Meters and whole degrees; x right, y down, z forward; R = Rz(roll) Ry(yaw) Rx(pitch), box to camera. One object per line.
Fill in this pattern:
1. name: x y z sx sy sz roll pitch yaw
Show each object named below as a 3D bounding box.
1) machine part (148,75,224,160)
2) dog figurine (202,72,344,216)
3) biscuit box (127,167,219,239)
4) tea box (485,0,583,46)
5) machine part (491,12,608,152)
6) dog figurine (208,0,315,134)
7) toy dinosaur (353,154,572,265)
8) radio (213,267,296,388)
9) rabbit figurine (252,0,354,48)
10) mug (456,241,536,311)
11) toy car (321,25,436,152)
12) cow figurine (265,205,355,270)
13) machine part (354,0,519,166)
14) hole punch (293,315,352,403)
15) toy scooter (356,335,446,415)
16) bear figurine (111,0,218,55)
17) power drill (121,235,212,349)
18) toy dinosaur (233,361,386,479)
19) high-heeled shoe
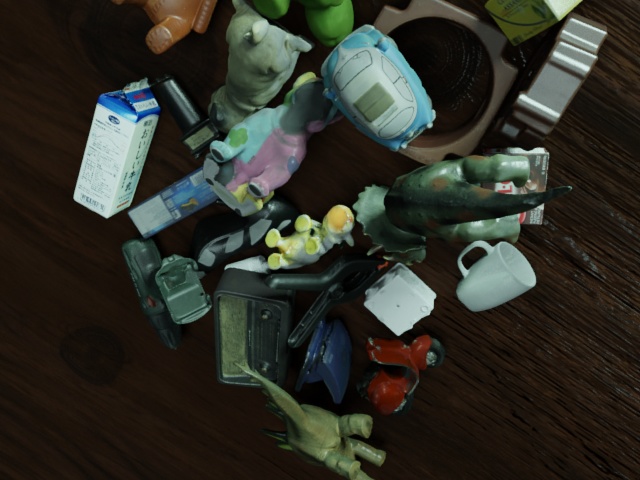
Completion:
1. machine part: -0.220 -0.205 0.874 0.084 0.039 0.138 -29 105 31
2. dog figurine: -0.059 -0.150 0.800 0.108 0.219 0.191 45 157 -4
3. biscuit box: -0.229 -0.074 0.917 0.203 0.063 0.059 -25 104 22
4. tea box: 0.290 -0.316 0.625 0.169 0.098 0.068 -43 100 -7
5. machine part: 0.283 -0.199 0.677 0.056 0.179 0.179 29 116 4
6. dog figurine: -0.109 -0.226 0.767 0.121 0.172 0.190 38 109 8
7. toy dinosaur: 0.148 -0.045 0.706 0.192 0.404 0.131 -8 84 -1
8. radio: -0.115 0.164 0.956 0.131 0.073 0.229 8 126 4
9. rabbit figurine: -0.012 -0.335 0.715 0.121 0.170 0.159 -13 67 17
10. mug: 0.259 0.058 0.840 0.109 0.081 0.107 38 125 -9
11. toy car: 0.069 -0.183 0.679 0.109 0.103 0.161 -36 98 26
12. cow figurine: -0.001 -0.001 0.865 0.167 0.098 0.068 -23 70 31
13. machine part: 0.151 -0.220 0.747 0.201 0.087 0.200 26 116 1
14. hole punch: 0.014 0.207 0.940 0.092 0.142 0.115 19 129 8
15. toy scooter: 0.120 0.226 0.936 0.135 0.075 0.183 21 117 -17
16. bear figurine: -0.173 -0.366 0.746 0.196 0.132 0.120 -28 107 29
17. power drill: -0.267 0.100 0.954 0.207 0.086 0.231 -1 110 61
18. toy dinosaur: -0.008 0.348 0.959 0.199 0.105 0.470 8 141 28
19. high-heeled shoe: -0.142 0.005 0.941 0.145 0.086 0.248 12 138 -24
